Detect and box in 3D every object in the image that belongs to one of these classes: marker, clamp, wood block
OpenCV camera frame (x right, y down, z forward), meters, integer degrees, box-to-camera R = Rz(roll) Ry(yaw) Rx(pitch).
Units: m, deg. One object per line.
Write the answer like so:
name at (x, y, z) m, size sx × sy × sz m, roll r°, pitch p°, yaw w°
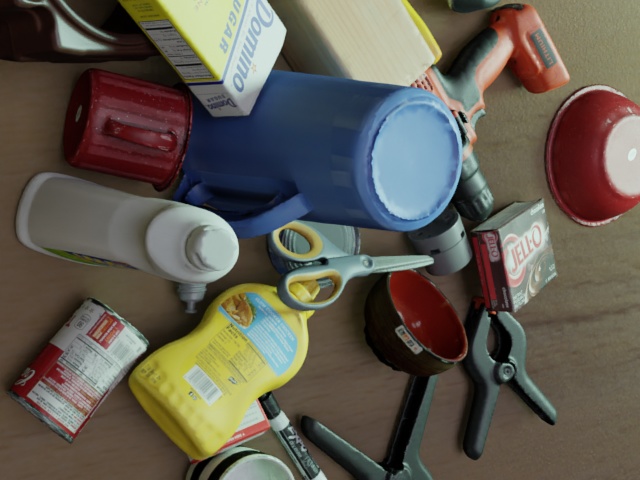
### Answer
marker at (-0.028, 0.190, 1.019) m, size 0.020 × 0.020 × 0.121 m, roll -39°, pitch 113°, yaw -23°
clamp at (0.062, 0.236, 1.069) m, size 0.164 × 0.036 × 0.210 m, roll -14°, pitch 102°, yaw -30°
clamp at (0.200, 0.142, 1.144) m, size 0.120 × 0.039 × 0.171 m, roll -9°, pitch 99°, yaw -32°
wood block at (0.002, -0.217, 0.954) m, size 0.090 × 0.090 × 0.206 m, roll -44°, pitch 116°, yaw -20°

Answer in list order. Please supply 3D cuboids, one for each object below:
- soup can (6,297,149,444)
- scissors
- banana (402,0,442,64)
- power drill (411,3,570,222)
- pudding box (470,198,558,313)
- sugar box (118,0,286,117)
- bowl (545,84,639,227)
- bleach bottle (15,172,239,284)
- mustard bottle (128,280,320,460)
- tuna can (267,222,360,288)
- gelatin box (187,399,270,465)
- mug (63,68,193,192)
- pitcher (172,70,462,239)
soup can at (-0.197, 0.106, 0.876) m, size 0.068 × 0.069 × 0.102 m, roll 47°, pitch 70°, yaw -27°
scissors at (0.025, 0.009, 0.987) m, size 0.201 × 0.016 × 0.096 m, roll -23°, pitch 78°, yaw -47°
banana at (0.047, -0.246, 0.993) m, size 0.037 × 0.070 × 0.197 m, roll -37°, pitch 117°, yaw -2°
power drill at (0.169, -0.137, 1.085) m, size 0.187 × 0.057 × 0.184 m, roll -42°, pitch 114°, yaw -22°
pudding box at (0.203, 0.015, 1.113) m, size 0.113 × 0.039 × 0.090 m, roll -31°, pitch 113°, yaw -51°
sugar box at (-0.095, -0.183, 0.812) m, size 0.176 × 0.048 × 0.093 m, roll 48°, pitch 55°, yaw -43°
bowl at (0.329, -0.093, 1.191) m, size 0.161 × 0.055 × 0.162 m, roll -3°, pitch 96°, yaw -32°
bleach bottle at (-0.139, -0.006, 0.792) m, size 0.102 × 0.251 × 0.068 m, roll 17°, pitch 86°, yaw -32°
mustard bottle at (-0.067, 0.094, 0.925) m, size 0.096 × 0.058 × 0.191 m, roll 47°, pitch 59°, yaw 1°
tuna can at (-0.007, 0.001, 1.004) m, size 0.085 × 0.034 × 0.086 m, roll -4°, pitch 97°, yaw -31°
gelatin box at (-0.097, 0.143, 0.945) m, size 0.073 × 0.030 × 0.089 m, roll -19°, pitch 74°, yaw -29°
mug at (-0.154, -0.089, 0.858) m, size 0.081 × 0.117 × 0.093 m, roll 11°, pitch 101°, yaw -27°
pitcher at (-0.010, -0.067, 0.870) m, size 0.144 × 0.243 × 0.149 m, roll 4°, pitch 96°, yaw -38°
